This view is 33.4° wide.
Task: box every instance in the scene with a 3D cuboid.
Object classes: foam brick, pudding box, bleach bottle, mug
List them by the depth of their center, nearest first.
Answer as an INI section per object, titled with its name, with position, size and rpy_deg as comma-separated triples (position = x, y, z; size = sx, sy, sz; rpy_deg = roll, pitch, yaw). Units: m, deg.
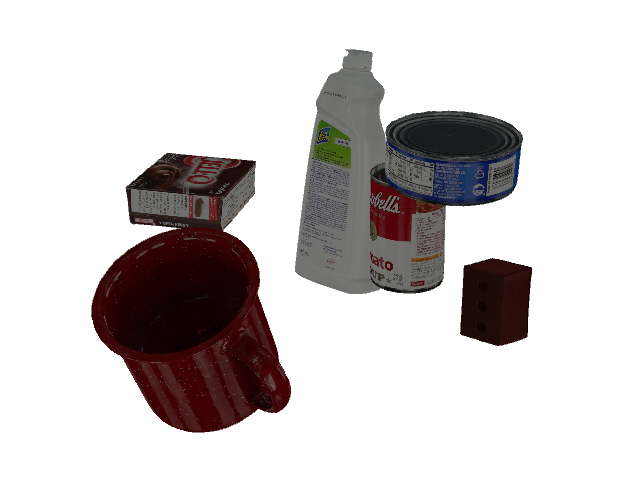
[mug]
position = -0.061, 0.058, 0.591
size = 0.117, 0.081, 0.093
rpy_deg = 25, 58, 33
[pudding box]
position = -0.115, -0.046, 0.974
size = 0.090, 0.039, 0.113
rpy_deg = 5, 24, 11
[foam brick]
position = 0.181, 0.063, 1.105
size = 0.051, 0.078, 0.053
rpy_deg = -14, 20, -43
[bleach bottle]
position = 0.033, -0.076, 1.144
size = 0.103, 0.251, 0.067
rpy_deg = 18, 18, 38

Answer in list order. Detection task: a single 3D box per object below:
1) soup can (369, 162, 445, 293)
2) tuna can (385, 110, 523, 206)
[soup can]
position = 0.077, -0.013, 0.942
size = 0.068, 0.102, 0.068
rpy_deg = -1, 23, 0
[tuna can]
position = 0.084, -0.053, 0.677
size = 0.086, 0.034, 0.086
rpy_deg = 1, 26, -1
